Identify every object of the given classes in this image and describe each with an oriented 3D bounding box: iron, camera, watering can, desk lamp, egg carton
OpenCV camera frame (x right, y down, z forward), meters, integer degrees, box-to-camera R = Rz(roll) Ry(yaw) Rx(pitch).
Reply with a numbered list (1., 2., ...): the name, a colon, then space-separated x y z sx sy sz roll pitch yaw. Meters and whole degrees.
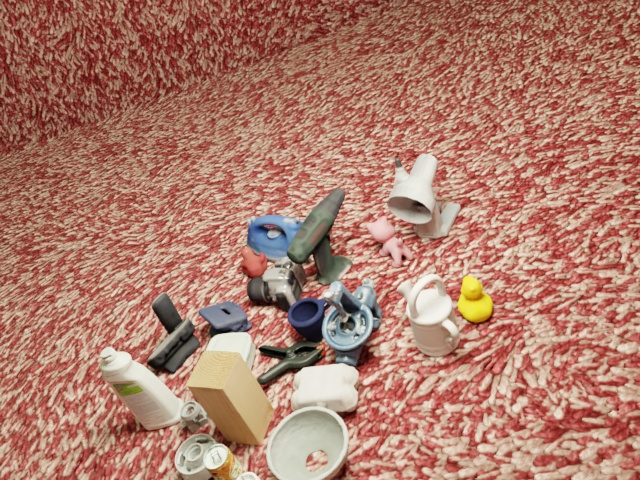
1. iron: -0.134 -0.021 1.661 0.257 0.142 0.119 6 45 31
2. camera: -0.122 0.111 1.528 0.136 0.101 0.143 -6 40 20
3. watering can: 0.231 0.151 1.233 0.172 0.194 0.101 14 50 38
4. desk lamp: 0.274 -0.104 1.507 0.117 0.214 0.203 8 46 33
5. egg carton: 0.011 0.325 1.230 0.150 0.069 0.107 -10 39 14

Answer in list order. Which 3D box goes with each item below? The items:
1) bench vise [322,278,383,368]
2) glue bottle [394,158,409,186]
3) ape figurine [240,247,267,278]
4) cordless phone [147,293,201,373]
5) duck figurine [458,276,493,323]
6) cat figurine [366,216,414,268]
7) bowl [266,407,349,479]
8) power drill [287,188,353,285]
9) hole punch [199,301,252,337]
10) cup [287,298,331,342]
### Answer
1. bench vise: 0.060 0.153 1.292 0.121 0.220 0.207 -9 39 16
2. glue bottle: 0.238 -0.160 1.626 0.077 0.173 0.037 17 52 39
3. ape figurine: -0.195 0.057 1.636 0.077 0.092 0.076 -15 38 9
4. cordless phone: -0.398 0.231 1.444 0.093 0.185 0.148 9 47 34
5. duck figurine: 0.347 0.127 1.295 0.077 0.086 0.104 -15 38 9
6. cat figurine: 0.181 -0.006 1.511 0.067 0.118 0.127 -33 39 -14
7. bowl: -0.015 0.418 1.124 0.167 0.075 0.167 -13 38 11
8. power drill: 0.014 0.005 1.503 0.075 0.209 0.230 16 51 39
9. hole punch: -0.246 0.202 1.486 0.101 0.091 0.108 -39 41 -21
10. cup: -0.012 0.193 1.380 0.118 0.095 0.091 -32 39 -13
